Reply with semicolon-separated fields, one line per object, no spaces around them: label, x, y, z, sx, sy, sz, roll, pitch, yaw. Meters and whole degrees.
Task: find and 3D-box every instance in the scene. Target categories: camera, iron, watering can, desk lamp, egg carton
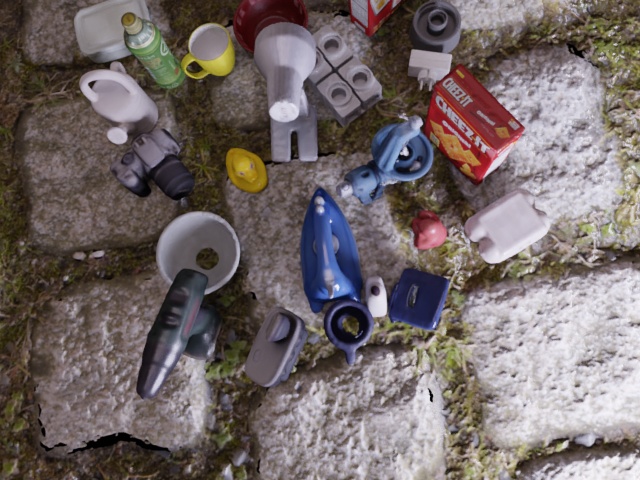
camera;-0.334;-0.141;1.170;0.143;0.101;0.136;-41;78;-4
iron;0.010;0.004;1.091;0.118;0.141;0.258;-10;78;3
watering can;-0.406;-0.281;1.155;0.101;0.194;0.173;-30;78;-1
desk lamp;-0.059;-0.281;1.115;0.118;0.213;0.203;-3;79;5
egg carton;0.361;-0.026;1.103;0.150;0.069;0.107;-33;78;-2

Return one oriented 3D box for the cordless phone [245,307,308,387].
cordless phone;-0.090;0.194;1.041;0.094;0.185;0.148;20;81;9

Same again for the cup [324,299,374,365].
cup;0.057;0.174;1.078;0.091;0.095;0.118;-5;79;4

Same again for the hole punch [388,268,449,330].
hole punch;0.184;0.113;1.081;0.101;0.091;0.109;18;81;8

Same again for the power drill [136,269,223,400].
power drill;-0.250;0.172;1.047;0.075;0.208;0.230;13;80;8

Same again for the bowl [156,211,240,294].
bowl;-0.235;0.030;1.141;0.167;0.075;0.167;-1;79;5

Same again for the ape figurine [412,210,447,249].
ape figurine;0.208;-0.020;1.104;0.076;0.092;0.078;30;83;10

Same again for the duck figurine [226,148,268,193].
duck figurine;-0.155;-0.150;1.164;0.077;0.086;0.104;-38;78;-3

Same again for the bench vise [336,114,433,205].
bench vise;0.131;-0.144;1.069;0.121;0.220;0.207;39;85;11

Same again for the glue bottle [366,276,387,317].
glue bottle;0.101;0.098;1.049;0.037;0.173;0.078;-8;78;4
